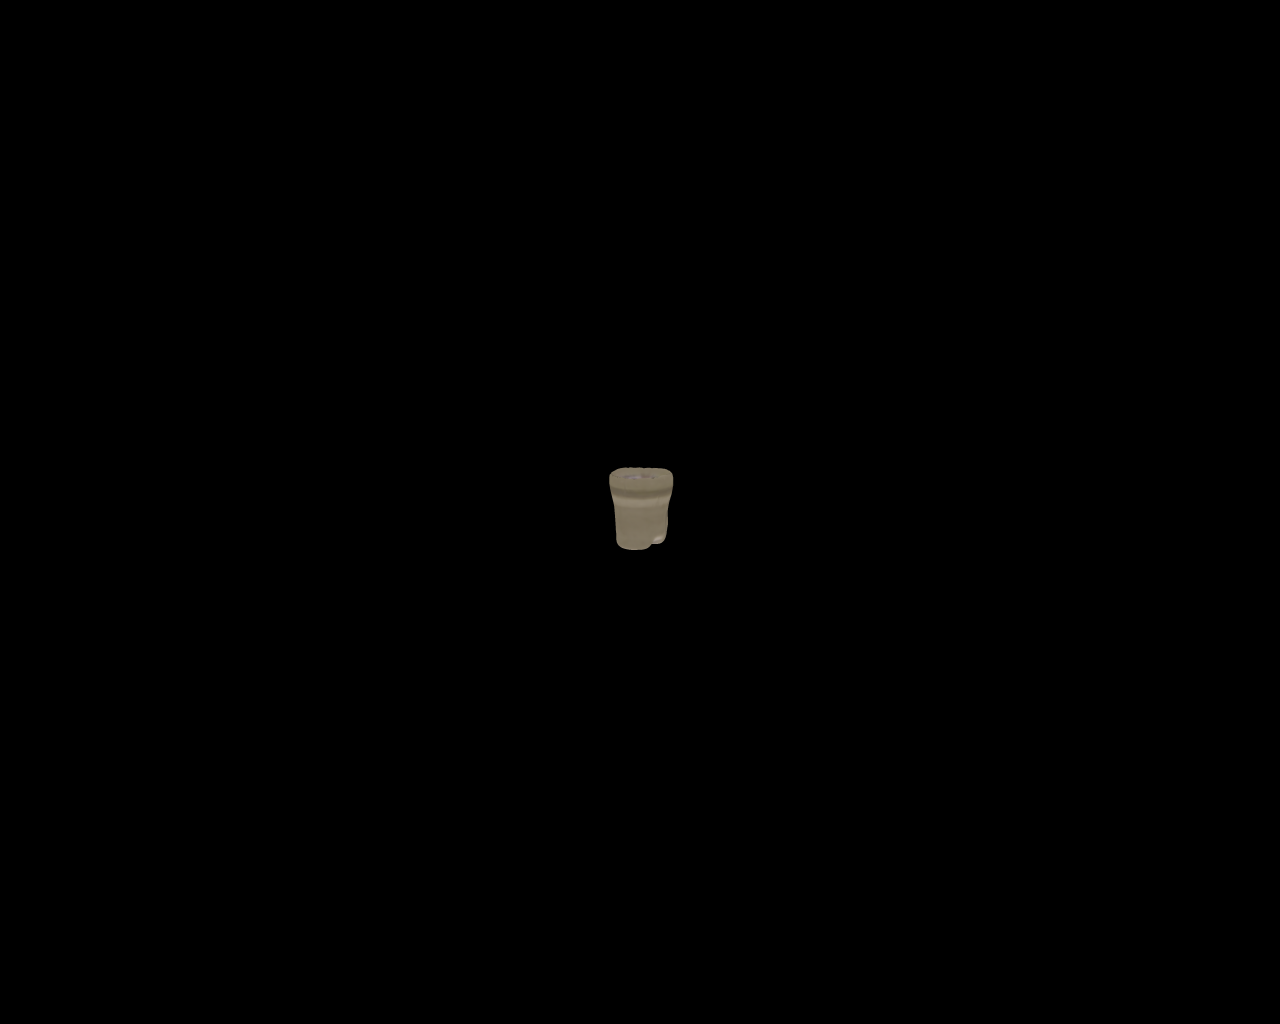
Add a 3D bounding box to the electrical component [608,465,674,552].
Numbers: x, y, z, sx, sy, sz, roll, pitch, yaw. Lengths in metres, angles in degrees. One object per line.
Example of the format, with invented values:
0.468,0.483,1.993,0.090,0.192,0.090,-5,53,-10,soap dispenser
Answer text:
0.001,-0.003,0.650,0.040,0.046,0.040,0,14,0,electrical component
